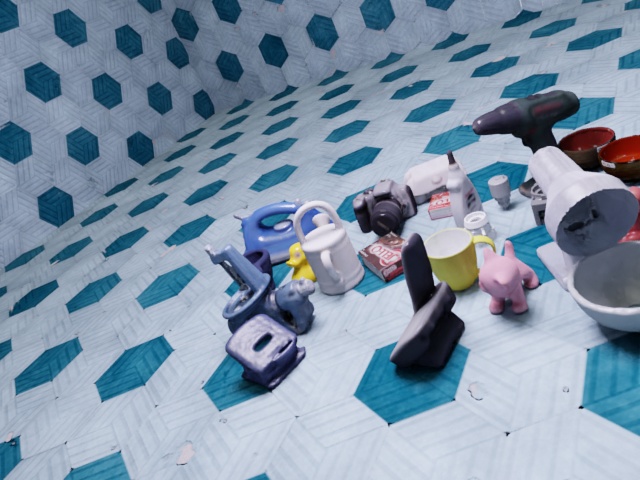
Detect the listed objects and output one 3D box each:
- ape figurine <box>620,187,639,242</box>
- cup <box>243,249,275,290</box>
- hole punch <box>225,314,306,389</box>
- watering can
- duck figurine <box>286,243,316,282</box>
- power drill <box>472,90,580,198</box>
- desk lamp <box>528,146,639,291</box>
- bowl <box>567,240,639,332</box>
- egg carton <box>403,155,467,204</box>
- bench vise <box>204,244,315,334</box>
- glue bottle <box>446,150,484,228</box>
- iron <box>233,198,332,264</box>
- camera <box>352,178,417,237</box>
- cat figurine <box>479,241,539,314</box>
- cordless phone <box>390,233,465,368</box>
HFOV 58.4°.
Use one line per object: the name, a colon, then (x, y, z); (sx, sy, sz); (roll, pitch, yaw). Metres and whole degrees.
ape figurine: (0.513, -0.044, 0.933); (0.076, 0.092, 0.077); (-40, 29, -29)
cup: (-0.134, 0.084, 1.275); (0.092, 0.095, 0.117); (-31, 25, -13)
hole punch: (-0.097, 0.195, 1.025); (0.100, 0.091, 0.109); (4, 37, 46)
watering can: (0.009, 0.005, 1.179); (0.101, 0.194, 0.172); (-31, 25, -12)
duck figurine: (-0.034, 0.043, 1.274); (0.077, 0.086, 0.105); (3, 37, 46)
power drill: (0.433, -0.198, 1.171); (0.230, 0.209, 0.075); (-29, 25, -8)
desk lamp: (0.387, -0.029, 0.873); (0.118, 0.214, 0.203); (-22, 25, 6)
bowl: (0.436, 0.075, 0.791); (0.167, 0.075, 0.167); (-20, 25, 10)
egg carton: (0.276, -0.147, 1.383); (0.150, 0.069, 0.107); (-21, 25, 8)
bench vise: (-0.117, 0.083, 1.110); (0.207, 0.220, 0.121); (-21, 25, 8)
glue bottle: (0.285, -0.104, 1.165); (0.037, 0.173, 0.078); (0, 35, 42)
iron: (-0.083, -0.038, 1.411); (0.258, 0.142, 0.118); (-18, 26, 15)
camera: (0.139, -0.070, 1.320); (0.142, 0.101, 0.137); (-13, 27, 24)
cat figurine: (0.293, 0.053, 0.913); (0.067, 0.118, 0.128); (-5, 31, 37)
cordless phone: (0.144, 0.094, 0.889); (0.093, 0.185, 0.148); (-5, 31, 36)
